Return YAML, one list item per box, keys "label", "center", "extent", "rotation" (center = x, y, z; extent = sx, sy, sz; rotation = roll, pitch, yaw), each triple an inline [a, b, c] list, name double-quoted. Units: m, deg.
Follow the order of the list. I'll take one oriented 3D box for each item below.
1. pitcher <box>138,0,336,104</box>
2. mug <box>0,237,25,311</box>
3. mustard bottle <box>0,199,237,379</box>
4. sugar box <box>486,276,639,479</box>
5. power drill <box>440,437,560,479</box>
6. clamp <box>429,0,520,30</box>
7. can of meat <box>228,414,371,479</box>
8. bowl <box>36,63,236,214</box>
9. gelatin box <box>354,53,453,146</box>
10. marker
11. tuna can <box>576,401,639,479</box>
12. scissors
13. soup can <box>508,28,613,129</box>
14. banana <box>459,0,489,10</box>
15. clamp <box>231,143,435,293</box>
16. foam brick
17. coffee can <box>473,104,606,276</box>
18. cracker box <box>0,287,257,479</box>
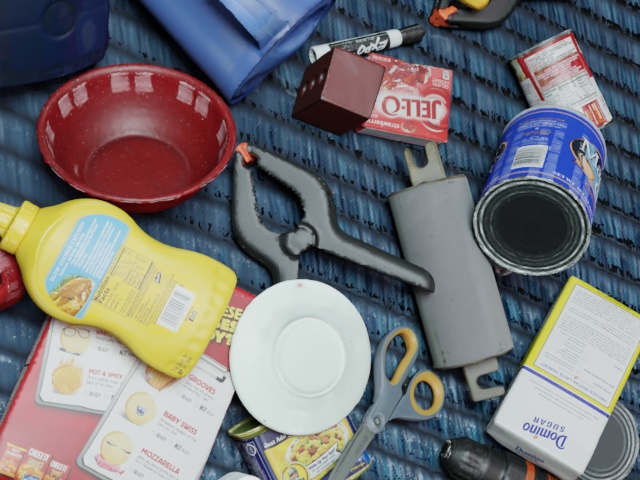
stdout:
- label: "pitcher"
  center: [-0.110, -0.243, 0.897]
  extent: [0.243, 0.149, 0.144]
  rotation: [45, 52, -2]
- label: "mug"
  center: [-0.278, 0.030, 0.823]
  extent: [0.081, 0.117, 0.093]
  rotation: [-27, 120, -26]
- label: "mustard bottle"
  center: [-0.167, 0.024, 0.815]
  extent: [0.191, 0.058, 0.096]
  rotation: [29, 82, -14]
- label: "sugar box"
  center: [0.235, 0.130, 1.005]
  extent: [0.093, 0.048, 0.176]
  rotation: [31, 66, 9]
- label: "power drill"
  center: [0.194, 0.257, 0.929]
  extent: [0.184, 0.187, 0.057]
  rotation: [27, 109, -10]
- label: "clamp"
  center: [0.186, -0.257, 1.067]
  extent: [0.120, 0.039, 0.171]
  rotation: [44, 76, 1]
- label: "can of meat"
  center: [-0.015, 0.180, 0.926]
  extent: [0.102, 0.058, 0.084]
  rotation: [-27, 94, -21]
- label: "bowl"
  center: [-0.152, -0.075, 0.890]
  extent: [0.162, 0.055, 0.162]
  rotation: [5, 50, -6]
- label: "gelatin box"
  center: [0.081, -0.132, 1.017]
  extent: [0.089, 0.030, 0.073]
  rotation: [9, 80, -18]
- label: "marker"
  center: [0.047, -0.187, 1.019]
  extent: [0.121, 0.020, 0.020]
  rotation: [-17, 89, -22]
- label: "tuna can"
  center: [0.265, 0.194, 1.037]
  extent: [0.086, 0.034, 0.086]
  rotation: [3, 82, -20]
- label: "scissors"
  center: [0.062, 0.165, 0.938]
  extent: [0.096, 0.016, 0.201]
  rotation: [42, 47, -22]
- label: "soup can"
  center: [0.239, -0.148, 1.057]
  extent: [0.068, 0.069, 0.102]
  rotation: [-27, 93, -21]
- label: "banana"
  center: [0.071, -0.275, 1.019]
  extent: [0.197, 0.037, 0.069]
  rotation: [14, 91, -2]
- label: "clamp"
  center: [-0.006, 0.001, 0.948]
  extent: [0.164, 0.036, 0.210]
  rotation: [-25, 86, -2]
- label: "foam brick"
  center: [0.016, -0.134, 0.969]
  extent: [0.051, 0.078, 0.053]
  rotation: [21, 76, -18]
- label: "coffee can"
  center: [0.204, -0.048, 0.980]
  extent: [0.102, 0.103, 0.140]
  rotation: [42, 37, -10]
- label: "cracker box"
  center: [-0.159, 0.119, 0.874]
  extent: [0.164, 0.072, 0.213]
  rotation: [26, 74, -16]
